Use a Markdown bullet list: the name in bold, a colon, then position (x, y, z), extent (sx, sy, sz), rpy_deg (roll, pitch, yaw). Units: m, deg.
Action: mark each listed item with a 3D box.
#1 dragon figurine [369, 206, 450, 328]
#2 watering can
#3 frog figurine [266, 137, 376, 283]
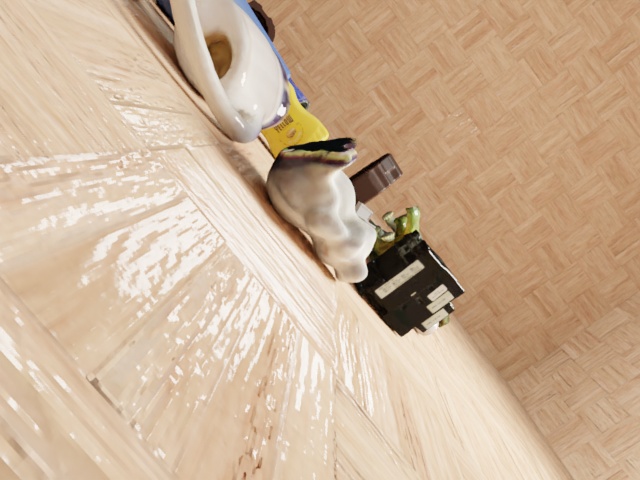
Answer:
- **dragon figurine**: position (0.178, 0.070, 1.047), extent (0.406, 0.122, 0.245), rpy_deg (79, -15, -79)
- **watering can**: position (-0.134, -0.281, 0.685), extent (0.223, 0.103, 0.351), rpy_deg (22, 49, -73)
- **frog figurine**: position (0.002, -0.030, 0.591), extent (0.139, 0.123, 0.157), rpy_deg (-131, -144, -68)
